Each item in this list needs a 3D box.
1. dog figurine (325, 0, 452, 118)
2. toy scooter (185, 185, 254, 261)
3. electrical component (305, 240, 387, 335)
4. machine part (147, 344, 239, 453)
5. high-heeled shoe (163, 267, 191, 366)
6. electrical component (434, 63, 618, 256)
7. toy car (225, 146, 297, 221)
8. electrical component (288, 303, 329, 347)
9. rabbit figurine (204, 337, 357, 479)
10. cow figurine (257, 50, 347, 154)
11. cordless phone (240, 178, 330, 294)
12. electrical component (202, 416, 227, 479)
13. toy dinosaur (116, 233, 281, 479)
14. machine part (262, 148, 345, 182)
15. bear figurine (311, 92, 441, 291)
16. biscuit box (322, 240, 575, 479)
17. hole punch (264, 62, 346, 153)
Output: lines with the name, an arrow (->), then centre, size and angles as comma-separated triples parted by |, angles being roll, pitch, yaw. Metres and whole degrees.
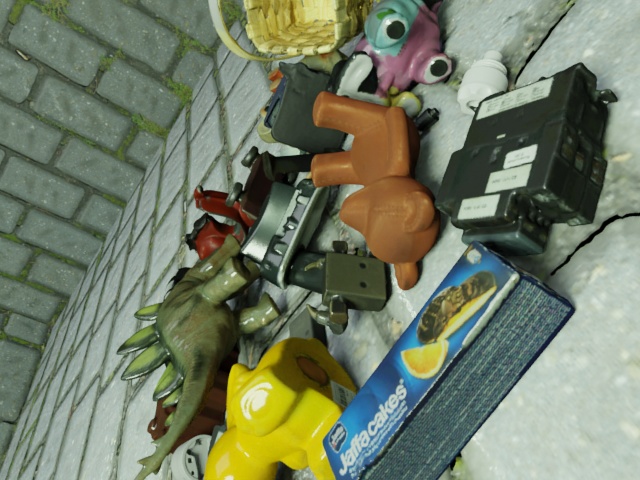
dog figurine -> 0.089, -0.252, 0.691 | 0.191, 0.108, 0.219 | -46, 25, 35
toy scooter -> -0.169, -0.026, 0.902 | 0.184, 0.135, 0.075 | -48, 30, 29
electrical component -> 0.026, 0.044, 0.545 | 0.045, 0.078, 0.102 | 107, 163, -47
machine part -> -0.182, 0.215, 0.776 | 0.179, 0.056, 0.179 | -43, 30, 33
high-heeled shoe -> -0.261, 0.141, 0.974 | 0.145, 0.086, 0.249 | -42, 27, 41
electrical component -> 0.155, -0.054, 0.419 | 0.115, 0.058, 0.134 | -5, 61, 63
toy car -> -0.090, -0.078, 0.828 | 0.053, 0.089, 0.202 | -49, 18, 28
electrical component -> -0.014, 0.110, 0.607 | 0.094, 0.021, 0.063 | -48, 29, 25
rabbit figurine -> -0.055, 0.176, 0.505 | 0.173, 0.122, 0.162 | -57, 21, 11
cow figurine -> -0.025, -0.228, 0.878 | 0.195, 0.127, 0.086 | -36, 33, 18
cordless phone -> -0.001, -0.002, 0.655 | 0.184, 0.088, 0.146 | 11, 73, 52
electrical component -> -0.091, 0.230, 0.599 | 0.075, 0.047, 0.119 | -21, 47, 54
toy dinosaur -> -0.154, 0.112, 0.687 | 0.198, 0.105, 0.472 | -38, 16, 0
machine part -> -0.007, -0.100, 0.692 | 0.084, 0.139, 0.039 | -145, 51, -62
bear figurine -> 0.050, -0.052, 0.541 | 0.120, 0.132, 0.196 | 93, -177, -45
biscuit box -> 0.084, 0.102, 0.386 | 0.202, 0.062, 0.059 | -56, 25, 12
hole punch -> -0.016, -0.192, 0.798 | 0.092, 0.142, 0.115 | -127, 57, -69
